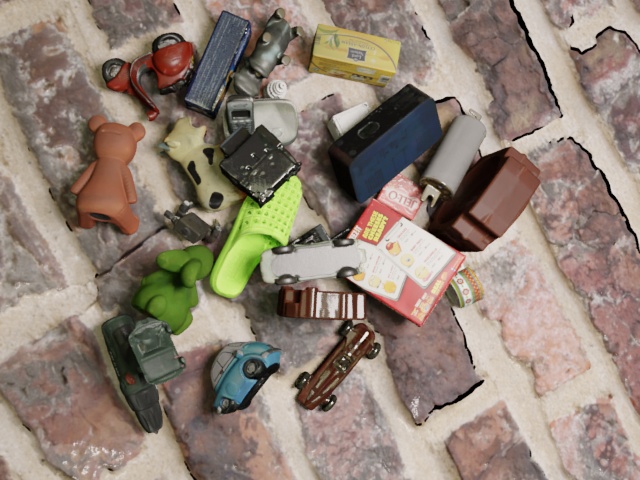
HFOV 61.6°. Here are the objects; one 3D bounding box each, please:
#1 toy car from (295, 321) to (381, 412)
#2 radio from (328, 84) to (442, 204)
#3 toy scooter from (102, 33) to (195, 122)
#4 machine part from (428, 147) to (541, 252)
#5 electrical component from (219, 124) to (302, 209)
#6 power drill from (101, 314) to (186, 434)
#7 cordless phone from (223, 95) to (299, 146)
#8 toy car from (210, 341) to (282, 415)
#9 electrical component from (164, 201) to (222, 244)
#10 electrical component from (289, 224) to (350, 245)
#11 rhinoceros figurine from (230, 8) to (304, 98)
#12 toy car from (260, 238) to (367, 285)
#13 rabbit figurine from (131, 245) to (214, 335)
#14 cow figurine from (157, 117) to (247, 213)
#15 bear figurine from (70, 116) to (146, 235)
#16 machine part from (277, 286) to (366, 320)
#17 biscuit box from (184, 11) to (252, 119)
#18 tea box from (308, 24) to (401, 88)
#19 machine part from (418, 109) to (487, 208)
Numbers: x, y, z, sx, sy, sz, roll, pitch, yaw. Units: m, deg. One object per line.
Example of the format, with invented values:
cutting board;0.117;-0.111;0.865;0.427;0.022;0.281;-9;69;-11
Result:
toy car;0.035;0.251;1.070;0.089;0.053;0.202;43;82;-6
radio;0.130;-0.190;1.057;0.229;0.131;0.073;-41;54;-8
toy scooter;-0.317;-0.310;1.044;0.184;0.075;0.135;-26;90;-4
machine part;0.317;-0.072;1.045;0.087;0.201;0.201;37;83;-6
electrical component;-0.118;-0.142;0.988;0.134;0.058;0.115;42;78;2
power drill;-0.310;0.231;0.962;0.086;0.207;0.232;-21;82;-33
cordless phone;-0.111;-0.239;1.010;0.147;0.184;0.088;-5;83;-7
toy car;-0.154;0.250;1.030;0.103;0.109;0.161;39;95;19
electrical component;-0.242;-0.034;1.043;0.102;0.078;0.045;41;108;6
electrical component;-0.002;-0.003;1.066;0.119;0.075;0.047;-33;92;-3
rhinoceros figurine;-0.110;-0.365;1.057;0.073;0.112;0.190;37;68;-32
toy car;-0.011;0.040;1.003;0.202;0.056;0.073;-6;88;-10
rabbit figurine;-0.269;0.070;1.005;0.121;0.159;0.170;32;68;5
cow figurine;-0.231;-0.146;1.044;0.127;0.085;0.194;-23;91;-14
bear figurine;-0.396;-0.125;1.018;0.120;0.132;0.196;6;68;-8
machine part;0.003;0.120;1.016;0.179;0.179;0.056;4;83;-7
biscuit box;-0.200;-0.346;1.066;0.063;0.059;0.202;23;85;-4
tea box;0.066;-0.368;1.082;0.170;0.098;0.068;11;86;-8
machine part;0.271;-0.167;1.093;0.079;0.079;0.243;33;71;-4
